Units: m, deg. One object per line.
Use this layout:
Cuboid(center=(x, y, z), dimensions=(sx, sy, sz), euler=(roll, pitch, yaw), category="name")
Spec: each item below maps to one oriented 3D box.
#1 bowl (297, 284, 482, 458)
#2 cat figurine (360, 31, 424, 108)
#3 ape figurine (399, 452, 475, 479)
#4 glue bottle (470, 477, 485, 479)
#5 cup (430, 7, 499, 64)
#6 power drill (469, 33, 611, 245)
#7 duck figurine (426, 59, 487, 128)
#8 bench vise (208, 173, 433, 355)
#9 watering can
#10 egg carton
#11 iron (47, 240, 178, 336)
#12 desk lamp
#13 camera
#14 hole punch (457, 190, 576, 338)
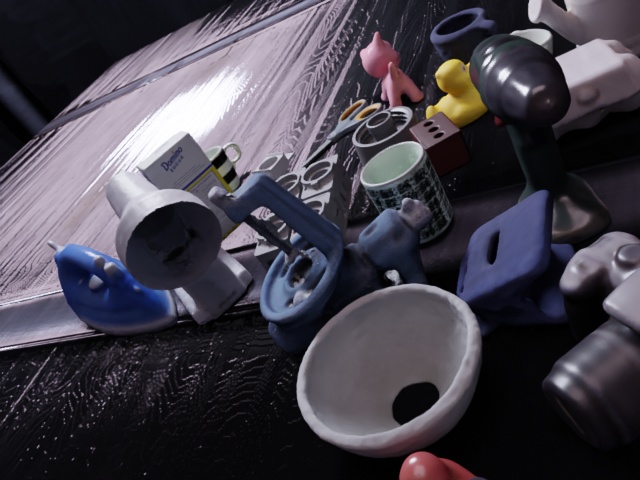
Cuboid(center=(0.068, 0.122, 0.498), dimensions=(0.167, 0.075, 0.167), euler=(-23, 33, 17), category="bowl")
Cuboid(center=(0.114, -0.294, 0.979), dimensions=(0.067, 0.118, 0.127), euler=(-29, 32, 7), category="cat figurine")
Cuboid(center=(0.080, 0.180, 0.392), dimensions=(0.077, 0.092, 0.076), euler=(-20, 34, 22), category="ape figurine")
Cuboid(center=(0.111, 0.171, 0.299), dimensions=(0.077, 0.173, 0.037), euler=(9, 52, 48), category="glue bottle")
Cuboid(center=(0.240, -0.300, 0.894), dimensions=(0.092, 0.095, 0.117), euler=(-44, 33, -17), category="cup")
Cuboid(center=(0.206, -0.098, 0.543), dimensions=(0.075, 0.209, 0.229), euler=(-24, 33, 15), category="power drill")
Cuboid(center=(0.195, -0.217, 0.831), dimensions=(0.104, 0.086, 0.077), euler=(-34, 32, 0), category="duck figurine")
Cuboid(center=(0.001, -0.002, 0.588), dimensions=(0.207, 0.220, 0.121), euler=(-38, 32, -7), category="bench vise")
Cuboid(center=(0.357, -0.327, 0.731), dimensions=(0.173, 0.194, 0.100), euler=(-39, 32, -9), category="watering can")
Cuboid(center=(0.310, -0.180, 0.693), dimensions=(0.150, 0.070, 0.107), euler=(-23, 33, 17), category="egg carton")
Cuboid(center=(-0.325, 0.059, 0.874), dimensions=(0.257, 0.142, 0.119), euler=(5, 48, 46), category="iron")
Cuboid(center=(-0.189, 0.010, 0.749), dimensions=(0.118, 0.214, 0.202), euler=(-41, 32, -12), category="desk lamp")
Cuboid(center=(0.217, 0.070, 0.409), dimensions=(0.137, 0.101, 0.142), euler=(-36, 32, -4), category="camera")
Cuboid(center=(0.174, 0.021, 0.524), dimensions=(0.100, 0.091, 0.109), euler=(-11, 38, 32), category="hole punch")
